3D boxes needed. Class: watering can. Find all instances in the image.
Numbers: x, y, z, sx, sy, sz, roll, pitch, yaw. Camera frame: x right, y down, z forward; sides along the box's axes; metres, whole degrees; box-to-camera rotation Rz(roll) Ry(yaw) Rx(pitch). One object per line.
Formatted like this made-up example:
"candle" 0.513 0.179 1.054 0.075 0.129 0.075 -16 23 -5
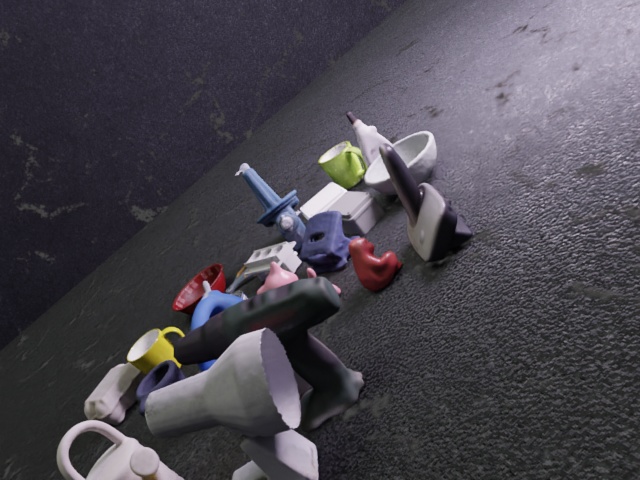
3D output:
"watering can" -0.287 0.336 0.828 0.172 0.194 0.101 -33 22 16

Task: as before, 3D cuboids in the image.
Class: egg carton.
"egg carton" -0.445 0.337 1.261 0.107 0.069 0.150 -21 28 40

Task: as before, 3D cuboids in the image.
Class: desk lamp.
"desk lamp" -0.090 0.229 0.690 0.203 0.214 0.118 -34 22 14

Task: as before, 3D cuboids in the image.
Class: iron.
"iron" -0.186 0.182 1.042 0.118 0.142 0.258 -33 22 16

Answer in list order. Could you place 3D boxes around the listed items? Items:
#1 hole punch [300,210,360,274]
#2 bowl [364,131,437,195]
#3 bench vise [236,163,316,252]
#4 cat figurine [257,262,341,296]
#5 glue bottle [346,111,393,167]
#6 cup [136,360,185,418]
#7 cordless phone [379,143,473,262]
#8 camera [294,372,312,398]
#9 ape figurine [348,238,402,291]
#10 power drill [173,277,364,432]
"hole punch" 0.011 0.004 1.145 0.108 0.091 0.101 -13 33 49
"bowl" 0.179 -0.147 1.191 0.167 0.075 0.167 -33 22 16
"bench vise" -0.098 -0.089 1.330 0.121 0.220 0.206 -46 22 -15
"cat figurine" -0.047 0.086 1.038 0.127 0.118 0.067 -22 27 37
"glue bottle" 0.115 -0.226 1.320 0.078 0.173 0.037 -41 21 -3
"cup" -0.274 0.290 1.037 0.091 0.095 0.118 -29 23 24
"cordless phone" 0.151 -0.065 0.921 0.094 0.185 0.147 -37 21 6
"camera" -0.093 0.203 0.902 0.143 0.101 0.136 -38 21 3
"ape figurine" 0.083 0.034 0.964 0.076 0.092 0.077 -47 23 -20
"power drill" -0.050 0.158 0.774 0.229 0.209 0.075 -35 22 11
